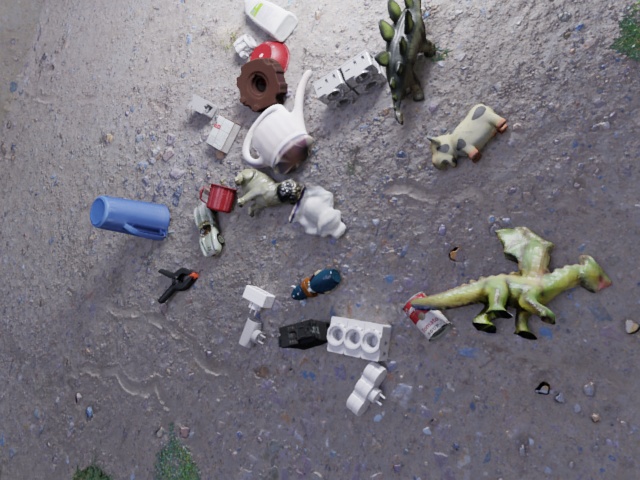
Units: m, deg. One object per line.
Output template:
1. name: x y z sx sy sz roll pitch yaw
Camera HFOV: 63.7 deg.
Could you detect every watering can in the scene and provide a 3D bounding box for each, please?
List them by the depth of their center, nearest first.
1. watering can: -0.100 -0.345 1.579 0.345 0.103 0.228 -46 60 11

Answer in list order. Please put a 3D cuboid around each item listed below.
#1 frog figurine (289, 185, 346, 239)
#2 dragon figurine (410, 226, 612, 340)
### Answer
1. frog figurine: 0.004 -0.074 1.465 0.159 0.122 0.138 25 83 -2
2. dragon figurine: 0.422 0.081 1.161 0.411 0.120 0.247 8 62 29
